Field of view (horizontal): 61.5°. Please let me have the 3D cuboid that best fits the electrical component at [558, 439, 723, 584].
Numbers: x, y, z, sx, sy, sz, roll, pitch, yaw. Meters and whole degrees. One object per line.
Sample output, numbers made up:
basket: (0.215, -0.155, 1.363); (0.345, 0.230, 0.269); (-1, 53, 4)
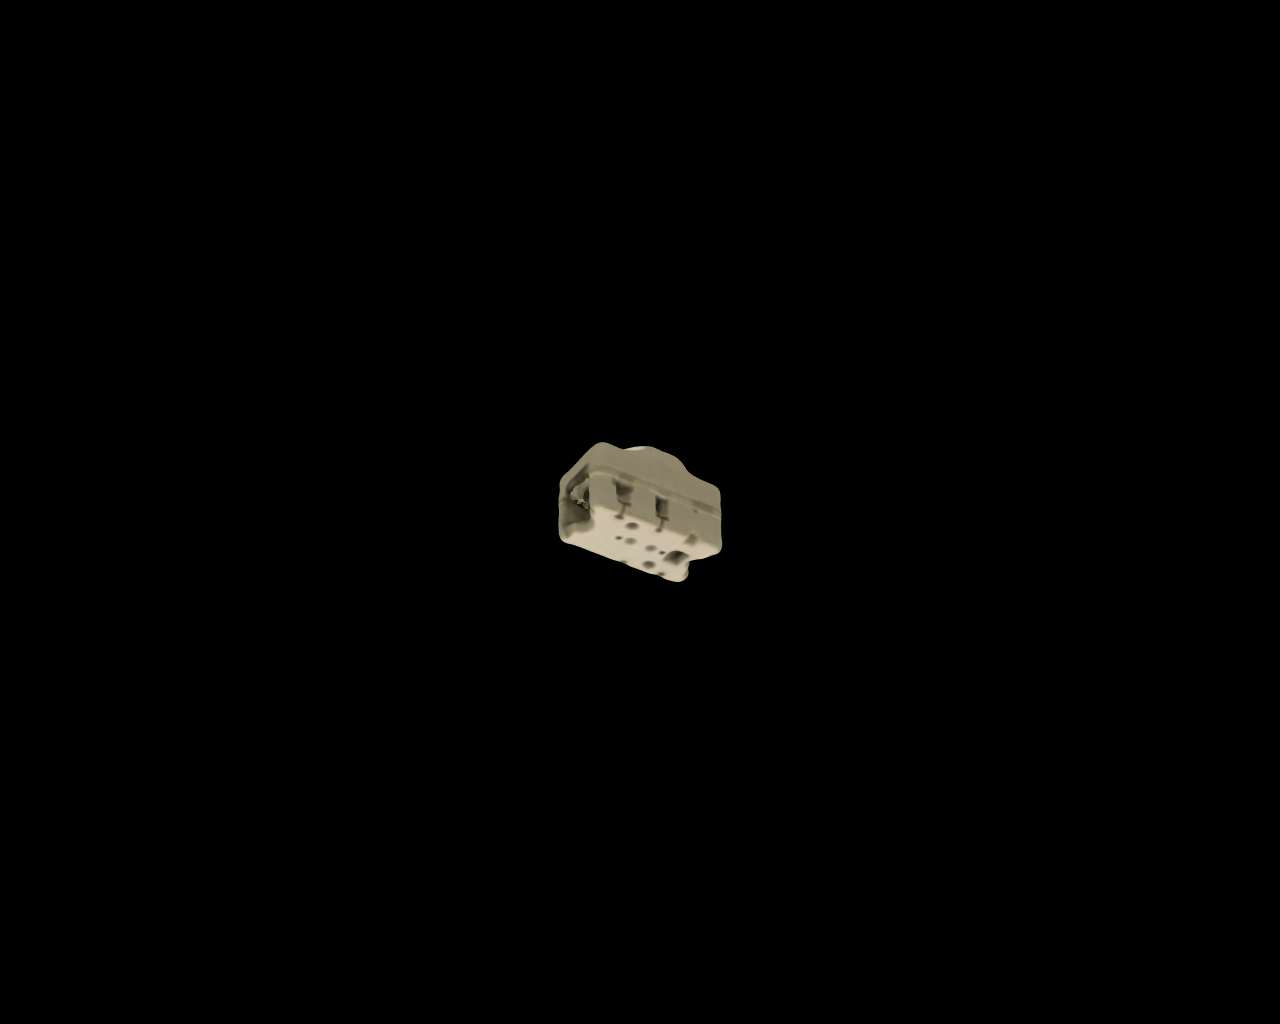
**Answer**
electrical component: (0.001, -0.003, 0.650); (0.089, 0.056, 0.050); (21, -40, -26)
